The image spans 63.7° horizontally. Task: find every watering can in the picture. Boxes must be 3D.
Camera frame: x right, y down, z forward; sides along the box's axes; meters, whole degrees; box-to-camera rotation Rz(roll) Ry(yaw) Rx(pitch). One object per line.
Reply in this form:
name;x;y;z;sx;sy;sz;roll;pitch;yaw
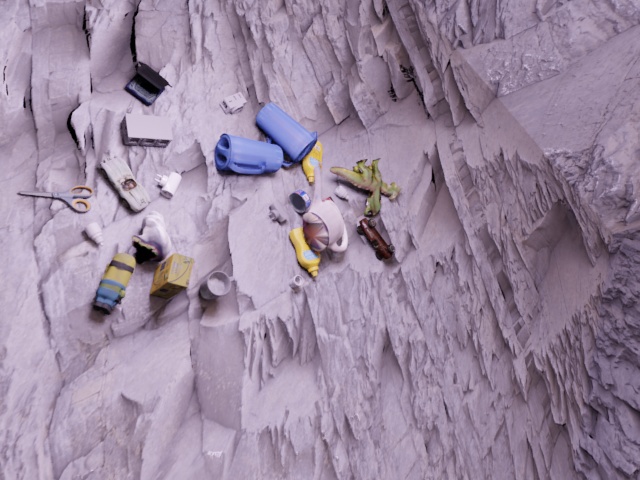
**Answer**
watering can;0.006;-0.099;1.976;0.103;0.346;0.227;-20;8;34

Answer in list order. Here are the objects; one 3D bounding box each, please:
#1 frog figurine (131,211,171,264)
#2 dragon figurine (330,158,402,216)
frog figurine;-0.516;-0.014;1.627;0.122;0.134;0.163;-2;40;20
dragon figurine;0.208;-0.223;2.243;0.413;0.243;0.121;-14;-2;-40
